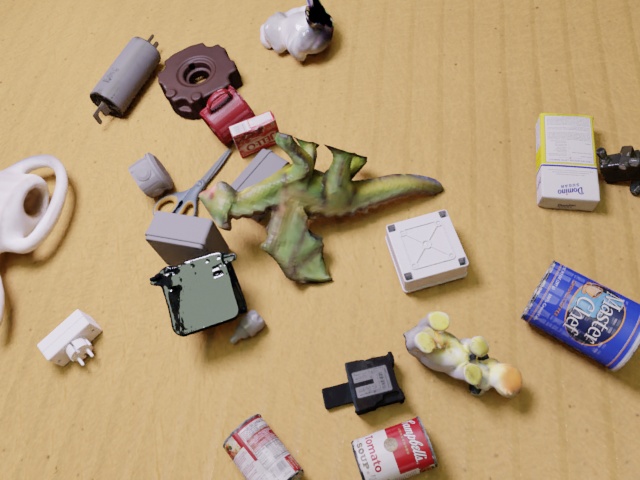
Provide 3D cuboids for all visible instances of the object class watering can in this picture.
[{"bbox_3d":[-0.602,-0.016,0.950,0.224,0.355,0.102,5,-27,12],"label":"watering can"}]

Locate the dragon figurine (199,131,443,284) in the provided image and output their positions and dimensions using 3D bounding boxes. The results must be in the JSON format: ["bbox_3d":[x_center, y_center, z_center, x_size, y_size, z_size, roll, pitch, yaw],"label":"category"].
[{"bbox_3d":[0.003,-0.044,0.877,0.409,0.242,0.122,16,2,-11],"label":"dragon figurine"}]

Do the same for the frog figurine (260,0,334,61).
[{"bbox_3d":[-0.053,-0.447,1.119,0.158,0.140,0.122,-24,-25,37],"label":"frog figurine"}]
